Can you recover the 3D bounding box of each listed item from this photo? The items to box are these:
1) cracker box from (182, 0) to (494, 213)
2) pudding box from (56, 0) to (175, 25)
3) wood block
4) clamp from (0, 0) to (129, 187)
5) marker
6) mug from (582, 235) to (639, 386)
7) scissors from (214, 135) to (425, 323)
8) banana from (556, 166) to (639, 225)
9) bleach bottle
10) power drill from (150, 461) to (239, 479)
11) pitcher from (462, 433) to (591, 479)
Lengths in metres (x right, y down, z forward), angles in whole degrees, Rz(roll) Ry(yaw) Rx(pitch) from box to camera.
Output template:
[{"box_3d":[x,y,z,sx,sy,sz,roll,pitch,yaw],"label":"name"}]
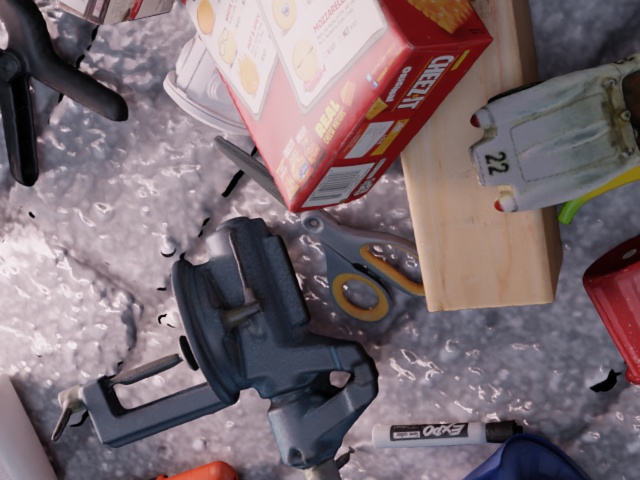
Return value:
[{"box_3d":[-0.004,-0.151,0.671,0.214,0.071,0.164,63,143,21],"label":"cracker box"},{"box_3d":[-0.127,-0.200,0.741,0.039,0.113,0.090,28,114,8],"label":"pudding box"},{"box_3d":[0.107,-0.065,0.735,0.090,0.090,0.206,-6,108,18],"label":"wood block"},{"box_3d":[-0.240,-0.128,0.842,0.120,0.039,0.171,-39,89,19],"label":"clamp"},{"box_3d":[0.102,0.156,0.856,0.121,0.020,0.020,-6,108,18],"label":"marker"},{"box_3d":[0.246,0.036,0.737,0.117,0.093,0.081,-30,95,8],"label":"mug"},{"box_3d":[-0.005,0.001,0.809,0.201,0.016,0.096,27,128,-7],"label":"scissors"},{"box_3d":[0.261,-0.048,0.725,0.198,0.037,0.069,-1,108,15],"label":"banana"},{"box_3d":[-0.282,0.249,0.980,0.103,0.068,0.251,-15,107,20],"label":"bleach bottle"},{"box_3d":[-0.129,0.300,0.943,0.184,0.057,0.187,-21,105,11],"label":"power drill"},{"box_3d":[0.119,0.275,0.845,0.149,0.144,0.243,49,119,8],"label":"pitcher"}]
